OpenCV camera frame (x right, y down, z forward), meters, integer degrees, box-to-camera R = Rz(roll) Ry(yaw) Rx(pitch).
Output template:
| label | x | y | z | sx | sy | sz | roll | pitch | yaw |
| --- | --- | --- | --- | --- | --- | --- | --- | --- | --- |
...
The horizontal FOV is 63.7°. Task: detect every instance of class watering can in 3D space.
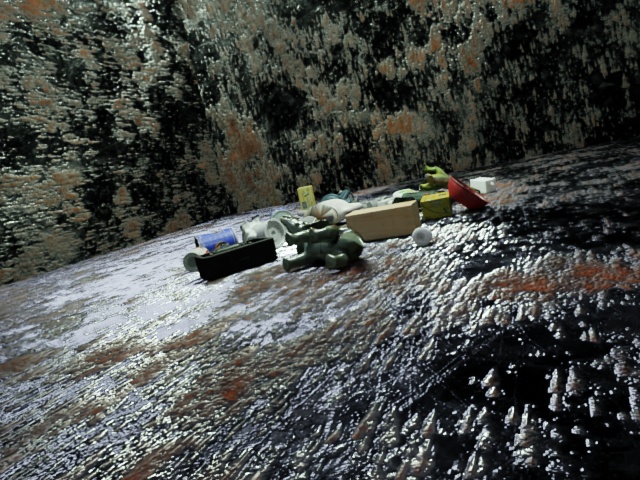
| label | x | y | z | sx | sy | sz | roll | pitch | yaw |
| --- | --- | --- | --- | --- | --- | --- | --- | --- | --- |
| watering can | 0.007 | -0.109 | 2.164 | 0.346 | 0.103 | 0.227 | -7 | 10 | 30 |

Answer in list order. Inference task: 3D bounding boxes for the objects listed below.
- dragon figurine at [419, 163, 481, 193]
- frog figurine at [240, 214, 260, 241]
| label | x | y | z | sx | sy | sz | roll | pitch | yaw |
| --- | --- | --- | --- | --- | --- | --- | --- | --- | --- |
| dragon figurine | 0.514 | -0.223 | 2.030 | 0.243 | 0.121 | 0.413 | 12 | 10 | 6 |
| frog figurine | -0.222 | -0.014 | 1.991 | 0.161 | 0.121 | 0.138 | 31 | 18 | 23 |
